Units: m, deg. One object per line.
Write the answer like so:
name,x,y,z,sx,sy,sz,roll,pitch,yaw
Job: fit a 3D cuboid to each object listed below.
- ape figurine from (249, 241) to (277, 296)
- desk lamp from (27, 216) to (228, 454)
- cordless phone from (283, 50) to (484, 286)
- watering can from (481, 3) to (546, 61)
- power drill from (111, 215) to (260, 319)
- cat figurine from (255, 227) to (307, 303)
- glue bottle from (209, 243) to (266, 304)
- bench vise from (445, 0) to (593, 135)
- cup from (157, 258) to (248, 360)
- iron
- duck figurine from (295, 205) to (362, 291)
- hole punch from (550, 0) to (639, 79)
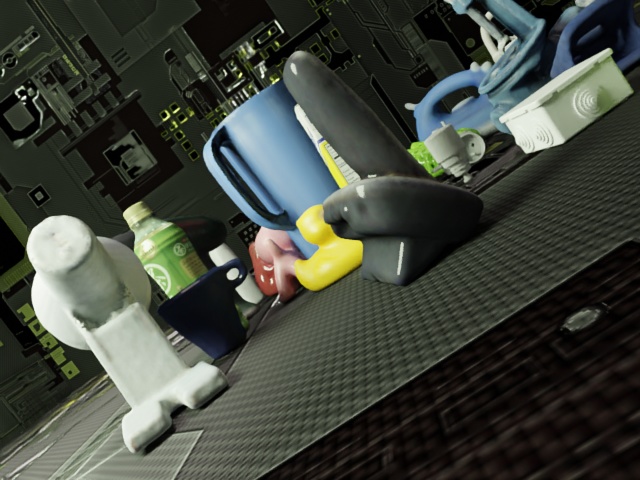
ape figurine,-0.082,0.040,0.948,0.076,0.092,0.078,-35,4,-1
desk lamp,-0.200,0.079,0.565,0.118,0.213,0.203,-37,4,-22
cordless phone,0.032,-0.061,0.465,0.094,0.185,0.147,-36,4,-14
watering can,0.390,-0.372,1.122,0.101,0.194,0.173,-34,4,13
power drill,-0.193,0.054,0.864,0.075,0.208,0.230,-33,4,28
cat figurine,-0.055,0.016,0.803,0.067,0.118,0.128,-35,4,3
glue bottle,-0.161,0.042,1.006,0.037,0.173,0.078,-37,4,-17
bench vise,0.276,-0.281,0.788,0.208,0.220,0.121,-37,4,-24
cup,-0.121,0.086,0.690,0.118,0.095,0.091,-36,4,-3
iron,0.276,-0.254,1.071,0.257,0.141,0.119,-31,6,47
duck figurine,0.006,0.002,0.670,0.104,0.086,0.077,-34,4,16
hole punch,0.334,-0.236,0.695,0.108,0.091,0.101,-36,4,-2
